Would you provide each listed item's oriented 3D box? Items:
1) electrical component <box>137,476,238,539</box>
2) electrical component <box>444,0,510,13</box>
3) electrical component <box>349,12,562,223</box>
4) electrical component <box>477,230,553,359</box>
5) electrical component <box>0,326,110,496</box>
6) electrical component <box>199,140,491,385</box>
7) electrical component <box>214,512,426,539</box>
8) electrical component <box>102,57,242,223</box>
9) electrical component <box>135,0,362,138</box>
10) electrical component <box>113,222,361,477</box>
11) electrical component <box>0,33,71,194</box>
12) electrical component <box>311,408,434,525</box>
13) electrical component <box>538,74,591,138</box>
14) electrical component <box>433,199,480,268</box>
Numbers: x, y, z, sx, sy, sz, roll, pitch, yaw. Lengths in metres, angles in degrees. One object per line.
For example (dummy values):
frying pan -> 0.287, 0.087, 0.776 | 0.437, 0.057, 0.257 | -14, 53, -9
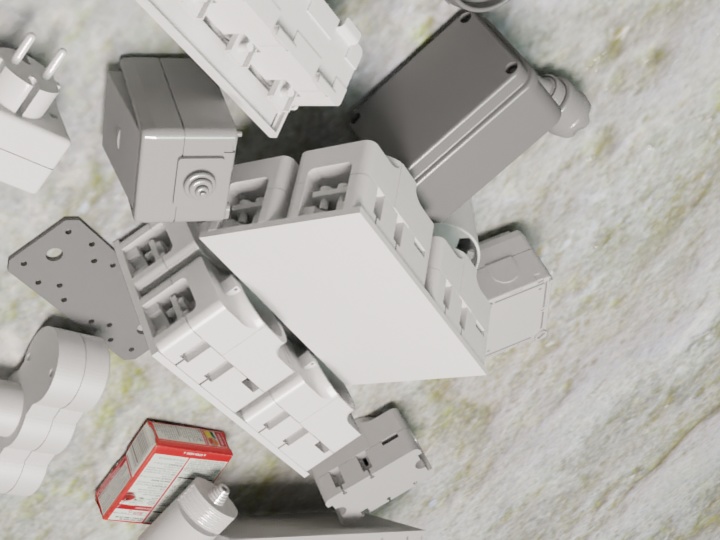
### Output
electrical component -> -0.131, 0.195, 0.833 | 0.081, 0.043, 0.043 | -46, 135, 14
electrical component -> 0.063, -0.184, 0.616 | 0.078, 0.057, 0.058 | -26, 137, -5
electrical component -> 0.058, -0.097, 0.680 | 0.113, 0.078, 0.057 | -41, 139, 12
electrical component -> 0.106, 0.022, 0.836 | 0.062, 0.061, 0.096 | -21, 145, -10
electrical component -> -0.232, 0.093, 0.719 | 0.074, 0.052, 0.138 | 18, 120, -39
electrical component -> 0.000, 0.000, 0.676 | 0.105, 0.060, 0.186 | -7, 144, 27
electrical component -> -0.051, 0.246, 0.913 | 0.186, 0.105, 0.060 | 6, 85, -33
electrical component -> -0.107, -0.070, 0.602 | 0.061, 0.096, 0.061 | -3, 131, -22
electrical component -> -0.056, -0.138, 0.580 | 0.121, 0.063, 0.078 | 44, 61, -46
electrical component -> -0.075, 0.048, 0.723 | 0.060, 0.105, 0.186 | -35, 137, 5
electrical component -> -0.186, -0.092, 0.574 | 0.066, 0.047, 0.076 | 24, 114, -42
electrical component -> 0.007, 0.164, 0.914 | 0.089, 0.055, 0.050 | -30, 137, 0
electrical component -> 0.130, -0.117, 0.733 | 0.035, 0.035, 0.061 | -45, 133, 16
electrical component -> 0.038, -0.022, 0.768 | 0.099, 0.064, 0.099 | -7, 139, -6
